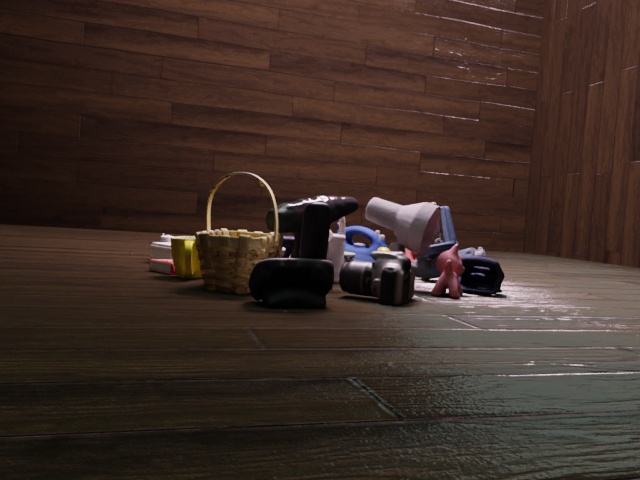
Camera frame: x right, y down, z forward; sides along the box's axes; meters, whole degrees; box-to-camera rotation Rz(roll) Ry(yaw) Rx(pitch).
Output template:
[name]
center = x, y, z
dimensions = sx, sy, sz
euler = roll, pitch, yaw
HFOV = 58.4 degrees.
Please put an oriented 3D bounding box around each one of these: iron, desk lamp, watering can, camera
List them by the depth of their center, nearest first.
[camera]
center = 0.117, 0.070, 1.160
dimensions = 0.136, 0.101, 0.143
euler = 5, 3, 22
[desk lamp]
center = 0.179, 0.008, 1.364
dimensions = 0.202, 0.213, 0.118
euler = 5, 3, 24
[watering can]
center = 0.015, 0.005, 1.401
dimensions = 0.101, 0.194, 0.172
euler = 3, 3, -21
[iron]
center = 0.139, 0.021, 1.836
dimensions = 0.257, 0.141, 0.119
euler = 6, 3, 41

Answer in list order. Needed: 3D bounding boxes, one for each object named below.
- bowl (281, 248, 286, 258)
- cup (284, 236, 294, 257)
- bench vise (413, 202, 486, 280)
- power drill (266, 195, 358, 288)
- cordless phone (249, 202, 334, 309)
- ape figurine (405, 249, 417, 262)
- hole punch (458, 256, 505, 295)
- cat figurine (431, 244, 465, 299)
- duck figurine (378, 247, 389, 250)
[bowl]
center = -0.171, 0.051, 1.438
dimensions = 0.167, 0.075, 0.167
euler = 4, 3, 0
[cup]
center = -0.106, 0.036, 1.650
dimensions = 0.117, 0.095, 0.092
euler = 5, 3, 20
[bench vise]
center = 0.358, 0.008, 1.569
dimensions = 0.206, 0.220, 0.122
euler = 5, 3, 24
[power drill]
center = -0.014, 0.002, 1.260
dimensions = 0.230, 0.208, 0.075
euler = 2, 3, -37
[cordless phone]
center = -0.046, 0.023, 1.010
dimensions = 0.148, 0.185, 0.094
euler = 3, 3, -25
[ape figurine]
center = 0.277, 0.059, 1.740
dimensions = 0.076, 0.092, 0.078
euler = 4, 3, 4
[hole punch]
center = 0.384, 0.083, 1.383
dimensions = 0.108, 0.091, 0.101
euler = 5, 3, 30
[cat figurine]
center = 0.294, 0.067, 1.303
dimensions = 0.067, 0.118, 0.128
euler = 5, 3, 17
[duck figurine]
center = 0.174, 0.063, 1.575
dimensions = 0.077, 0.086, 0.105
euler = 4, 3, 10
